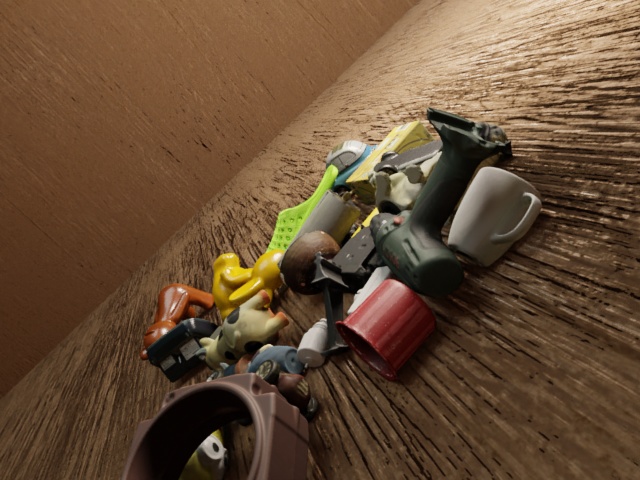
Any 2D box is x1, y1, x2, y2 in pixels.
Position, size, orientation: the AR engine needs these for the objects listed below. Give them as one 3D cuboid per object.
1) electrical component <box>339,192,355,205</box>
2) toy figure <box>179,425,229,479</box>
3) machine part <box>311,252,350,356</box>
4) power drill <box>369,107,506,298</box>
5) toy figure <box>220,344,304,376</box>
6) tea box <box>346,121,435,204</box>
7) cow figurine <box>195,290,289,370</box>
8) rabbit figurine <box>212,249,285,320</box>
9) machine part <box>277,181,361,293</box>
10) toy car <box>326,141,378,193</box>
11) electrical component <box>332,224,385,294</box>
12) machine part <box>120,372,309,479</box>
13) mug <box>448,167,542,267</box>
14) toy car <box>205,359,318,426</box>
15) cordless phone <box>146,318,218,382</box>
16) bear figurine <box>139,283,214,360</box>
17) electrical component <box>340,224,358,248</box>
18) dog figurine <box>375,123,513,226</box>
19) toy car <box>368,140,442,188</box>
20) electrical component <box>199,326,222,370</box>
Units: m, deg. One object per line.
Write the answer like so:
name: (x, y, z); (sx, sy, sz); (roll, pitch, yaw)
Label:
electrical component: (0.028, -0.042, 1.097); (0.075, 0.047, 0.119); (-36, 18, 23)
toy figure: (-0.174, 0.282, 0.755); (0.089, 0.082, 0.180); (-49, 21, 3)
machine part: (0.017, 0.091, 0.745); (0.039, 0.084, 0.139); (-12, 65, 16)
power drill: (0.127, -0.051, 0.657); (0.232, 0.086, 0.207); (-107, 40, -62)
toy figure: (-0.090, 0.197, 0.798); (0.154, 0.057, 0.064); (-25, 48, 37)
tea box: (0.143, -0.152, 1.073); (0.169, 0.068, 0.098); (-49, 18, -12)
cow figurine: (-0.133, 0.165, 0.888); (0.127, 0.085, 0.195); (-32, -9, -26)
rabbit figurine: (-0.132, 0.081, 1.052); (0.173, 0.121, 0.162); (-31, 26, 27)
machine part: (-0.002, -0.003, 0.974); (0.243, 0.079, 0.079); (-56, 17, 5)
toy car: (0.067, -0.169, 1.218); (0.162, 0.103, 0.109); (-34, 21, 32)
electrical component: (0.081, 0.027, 0.823); (0.115, 0.058, 0.134); (-52, 20, -21)
machine part: (-0.119, 0.255, 0.576); (0.202, 0.087, 0.201); (-17, 42, 21)
mug: (0.210, -0.020, 0.640); (0.107, 0.080, 0.110); (-58, 26, -1)
toy car: (-0.084, 0.205, 0.722); (0.202, 0.089, 0.053); (-23, 28, 49)
cordless phone: (-0.262, 0.203, 1.134); (0.146, 0.088, 0.184); (-37, 2, 18)
bear figurine: (-0.338, 0.201, 1.267); (0.120, 0.131, 0.196); (-35, 38, 27)
electrical component: (0.044, -0.007, 1.029); (0.063, 0.021, 0.094); (-40, 18, 9)
dog figurine: (0.191, -0.097, 0.841); (0.190, 0.121, 0.172); (-37, 16, -29)
toy car: (0.179, -0.138, 0.943); (0.202, 0.056, 0.073); (-18, 27, 24)
electrical component: (-0.180, 0.197, 1.016); (0.078, 0.045, 0.102); (13, 56, 34)
